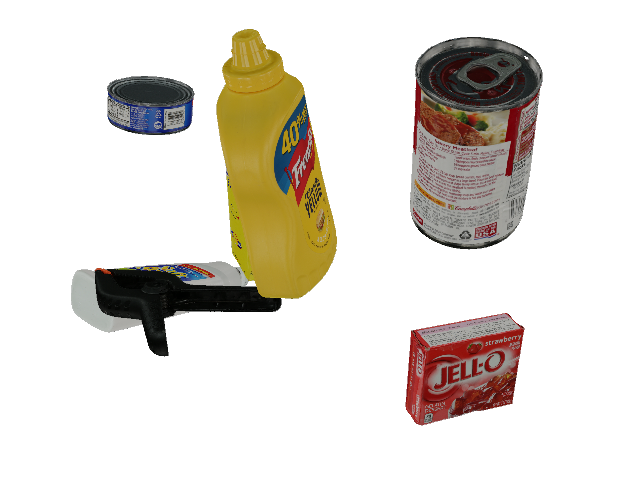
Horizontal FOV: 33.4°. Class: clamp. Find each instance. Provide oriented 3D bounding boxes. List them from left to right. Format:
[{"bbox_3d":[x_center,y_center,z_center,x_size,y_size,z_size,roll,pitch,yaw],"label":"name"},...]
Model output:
[{"bbox_3d":[-0.168,0.065,1.090,0.210,0.036,0.164,11,20,34],"label":"clamp"}]

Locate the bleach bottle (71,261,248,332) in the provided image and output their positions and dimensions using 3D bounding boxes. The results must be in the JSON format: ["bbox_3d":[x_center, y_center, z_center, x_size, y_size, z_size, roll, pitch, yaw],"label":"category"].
[{"bbox_3d":[-0.206,0.065,1.457,0.250,0.068,0.103,-10,25,-44],"label":"bleach bottle"}]

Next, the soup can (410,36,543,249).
[{"bbox_3d":[0.086,-0.054,0.604,0.068,0.102,0.068,-1,43,1],"label":"soup can"}]

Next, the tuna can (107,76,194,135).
[{"bbox_3d":[-0.170,-0.135,1.066,0.086,0.034,0.086,5,26,-3],"label":"tuna can"}]

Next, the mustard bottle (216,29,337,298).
[{"bbox_3d":[-0.033,-0.059,0.756,0.058,0.191,0.096,3,37,21],"label":"mustard bottle"}]

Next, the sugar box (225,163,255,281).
[{"bbox_3d":[-0.087,-0.049,1.319,0.048,0.176,0.093,-12,26,-15],"label":"sugar box"}]

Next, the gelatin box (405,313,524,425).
[{"bbox_3d":[0.113,0.101,0.841,0.089,0.073,0.030,-9,30,-21],"label":"gelatin box"}]
